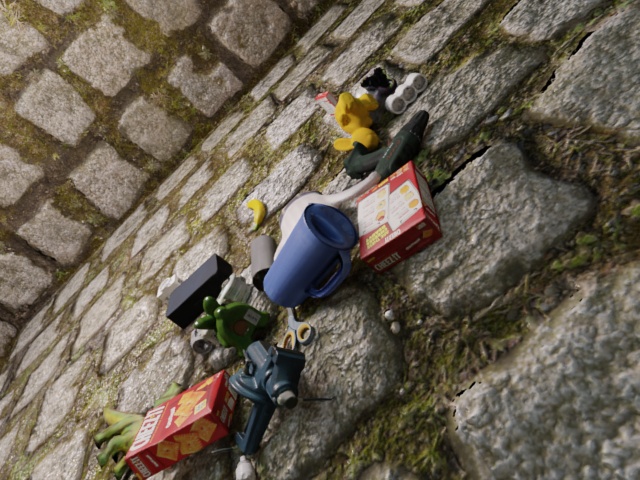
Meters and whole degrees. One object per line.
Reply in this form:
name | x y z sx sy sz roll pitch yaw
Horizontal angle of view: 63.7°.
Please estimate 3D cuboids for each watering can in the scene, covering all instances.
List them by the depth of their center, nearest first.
watering can | 0.004 -0.066 1.319 0.346 0.103 0.228 -45 27 6

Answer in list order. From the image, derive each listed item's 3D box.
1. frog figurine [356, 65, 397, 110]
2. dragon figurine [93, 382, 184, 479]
frog figurine | 0.173 -0.452 1.620 0.156 0.123 0.140 104 -175 -66
dragon figurine | -0.445 0.461 1.314 0.244 0.120 0.414 -35 26 -14
